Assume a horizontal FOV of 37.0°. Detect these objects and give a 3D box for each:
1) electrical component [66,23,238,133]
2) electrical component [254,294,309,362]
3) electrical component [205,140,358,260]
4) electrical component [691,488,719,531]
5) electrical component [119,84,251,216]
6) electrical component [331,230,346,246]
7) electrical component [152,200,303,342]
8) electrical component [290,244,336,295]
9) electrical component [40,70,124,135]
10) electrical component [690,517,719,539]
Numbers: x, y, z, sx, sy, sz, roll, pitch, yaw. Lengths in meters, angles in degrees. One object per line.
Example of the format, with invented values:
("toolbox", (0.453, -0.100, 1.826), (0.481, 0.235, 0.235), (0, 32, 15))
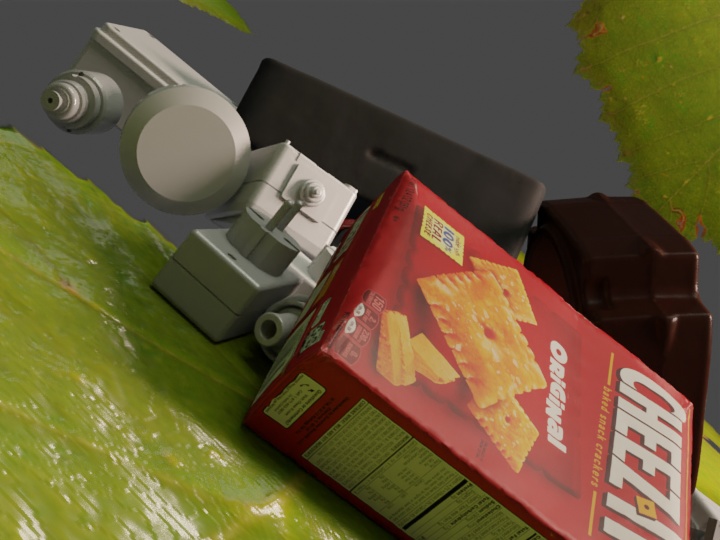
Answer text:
("electrical component", (-0.153, -0.129, 0.812), (0.109, 0.056, 0.108), (39, 10, -2))
("electrical component", (-0.033, 0.034, 0.574), (0.043, 0.043, 0.062), (44, 12, 24))
("electrical component", (-0.052, -0.040, 0.699), (0.062, 0.061, 0.096), (35, -15, -23))
("electrical component", (0.254, 0.207, 0.794), (0.096, 0.061, 0.061), (36, 11, -16))
("electrical component", (-0.112, -0.078, 0.681), (0.080, 0.080, 0.051), (36, 6, -21))
("electrical component", (0.000, 0.000, 0.826), (0.066, 0.047, 0.076), (36, 5, -19))
("electrical component", (-0.057, -0.008, 0.577), (0.047, 0.075, 0.083), (41, 10, 8))
("electrical component", (-0.017, 0.010, 0.639), (0.083, 0.075, 0.047), (41, 10, 6))
("electrical component", (-0.177, -0.104, 0.669), (0.040, 0.040, 0.078), (40, 11, 1))
("electrical component", (0.223, 0.201, 0.689), (0.063, 0.078, 0.121), (10, -11, 39))
